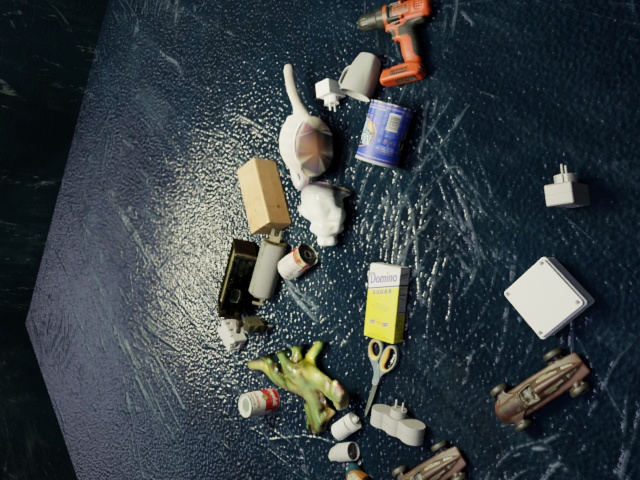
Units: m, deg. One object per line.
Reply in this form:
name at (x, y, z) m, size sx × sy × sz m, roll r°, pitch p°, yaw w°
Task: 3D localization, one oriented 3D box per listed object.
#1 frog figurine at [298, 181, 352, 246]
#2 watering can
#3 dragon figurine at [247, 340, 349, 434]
frog figurine at (0.004, -0.067, 1.335) m, size 0.138 × 0.122 × 0.160 m, roll 13°, pitch 86°, yaw 26°
watering can at (-0.051, -0.298, 1.378) m, size 0.226 × 0.104 × 0.344 m, roll -152°, pitch 56°, yaw -65°
dragon figurine at (-0.058, 0.406, 1.389) m, size 0.404 × 0.123 × 0.245 m, roll -32°, pitch 74°, yaw 50°
